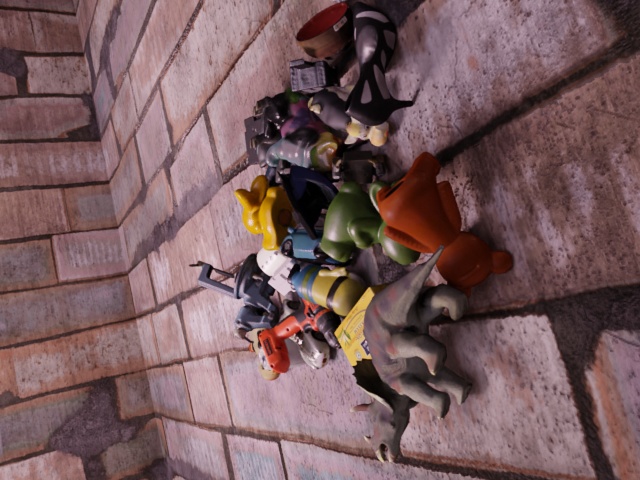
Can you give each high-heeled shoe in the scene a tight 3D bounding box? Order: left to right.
[{"bbox_3d":[0.062,-0.290,0.869,0.086,0.145,0.249,-48,60,50],"label":"high-heeled shoe"}]

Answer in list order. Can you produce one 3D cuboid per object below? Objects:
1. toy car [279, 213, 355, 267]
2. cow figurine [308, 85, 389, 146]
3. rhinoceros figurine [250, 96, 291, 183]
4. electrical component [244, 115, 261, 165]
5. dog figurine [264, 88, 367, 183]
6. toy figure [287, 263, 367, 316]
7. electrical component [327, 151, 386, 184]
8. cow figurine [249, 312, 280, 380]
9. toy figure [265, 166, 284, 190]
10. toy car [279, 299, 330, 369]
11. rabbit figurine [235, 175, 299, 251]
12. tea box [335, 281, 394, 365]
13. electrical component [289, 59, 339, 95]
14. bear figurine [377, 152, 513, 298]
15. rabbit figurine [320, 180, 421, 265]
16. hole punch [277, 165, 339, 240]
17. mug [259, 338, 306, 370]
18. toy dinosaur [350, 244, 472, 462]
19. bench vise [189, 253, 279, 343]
[{"bbox_3d":[-0.002,-0.003,1.089,0.162,0.109,0.103,-1,76,49],"label":"toy car"},{"bbox_3d":[0.049,-0.219,0.949,0.168,0.098,0.068,52,140,46],"label":"cow figurine"},{"bbox_3d":[-0.096,-0.219,1.177,0.073,0.112,0.190,178,89,-74],"label":"rhinoceros figurine"},{"bbox_3d":[-0.134,-0.237,1.274,0.134,0.058,0.114,-2,94,57],"label":"electrical component"},{"bbox_3d":[-0.010,-0.207,1.047,0.219,0.108,0.191,8,102,52],"label":"dog figurine"},{"bbox_3d":[0.013,0.098,1.078,0.180,0.082,0.089,8,78,37],"label":"toy figure"},{"bbox_3d":[0.065,-0.126,0.955,0.078,0.102,0.045,92,179,-50],"label":"electrical component"},{"bbox_3d":[-0.135,0.264,1.385,0.127,0.085,0.194,-11,88,64],"label":"cow figurine"},{"bbox_3d":[-0.106,-0.105,1.268,0.064,0.058,0.154,-78,-3,-62],"label":"toy figure"},{"bbox_3d":[-0.041,0.214,1.243,0.202,0.056,0.073,43,132,44],"label":"toy car"},{"bbox_3d":[-0.126,-0.055,1.197,0.173,0.122,0.162,-4,122,57],"label":"rabbit figurine"},{"bbox_3d":[0.103,0.163,0.992,0.098,0.068,0.169,60,142,29],"label":"tea box"},{"bbox_3d":[-0.016,-0.304,0.999,0.075,0.119,0.047,-5,99,18],"label":"electrical component"},{"bbox_3d":[0.181,-0.017,0.795,0.196,0.132,0.120,42,115,-8],"label":"bear figurine"},{"bbox_3d":[0.108,-0.028,0.927,0.170,0.121,0.159,25,113,32],"label":"rabbit figurine"},{"bbox_3d":[-0.012,-0.081,1.013,0.116,0.092,0.142,60,-175,33],"label":"hole punch"},{"bbox_3d":[-0.095,0.260,1.294,0.110,0.107,0.080,57,140,29],"label":"mug"},{"bbox_3d":[0.124,0.156,0.822,0.192,0.131,0.404,14,123,35],"label":"toy dinosaur"},{"bbox_3d":[-0.202,0.120,1.309,0.128,0.241,0.223,59,-128,-77],"label":"bench vise"}]
